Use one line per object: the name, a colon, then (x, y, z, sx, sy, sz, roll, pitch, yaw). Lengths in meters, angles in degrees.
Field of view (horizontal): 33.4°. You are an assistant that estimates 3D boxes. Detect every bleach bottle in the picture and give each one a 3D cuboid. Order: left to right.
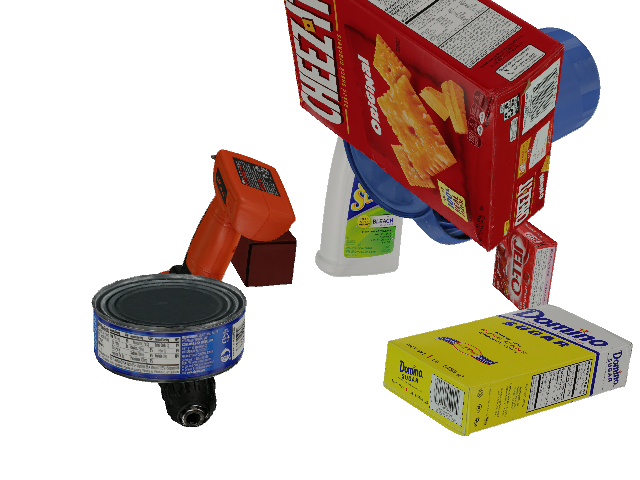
bleach bottle: (0.052, -0.086, 1.260, 0.102, 0.251, 0.068, -4, 19, -20)

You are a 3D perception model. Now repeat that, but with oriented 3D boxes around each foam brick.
foam brick: (-0.063, 0.006, 1.104, 0.053, 0.051, 0.078, -4, 29, -20)

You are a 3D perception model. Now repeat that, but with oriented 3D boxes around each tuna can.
tuna can: (-0.085, 0.048, 0.600, 0.086, 0.034, 0.086, 2, 17, -1)

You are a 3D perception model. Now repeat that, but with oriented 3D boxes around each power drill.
power drill: (-0.088, 0.035, 0.868, 0.057, 0.188, 0.184, 19, 25, -27)

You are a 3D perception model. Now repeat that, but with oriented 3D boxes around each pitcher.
pitcher: (0.153, -0.111, 1.011, 0.242, 0.149, 0.145, -24, 45, -31)

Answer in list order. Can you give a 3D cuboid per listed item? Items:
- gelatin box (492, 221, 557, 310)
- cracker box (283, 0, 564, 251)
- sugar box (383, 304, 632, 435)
gelatin box: (0.221, 0.026, 1.164, 0.030, 0.089, 0.073, -10, 30, -20)
cracker box: (0.066, -0.114, 0.769, 0.072, 0.164, 0.214, -38, 58, -20)
sugar box: (0.146, 0.094, 0.821, 0.175, 0.048, 0.093, -12, 25, -34)
